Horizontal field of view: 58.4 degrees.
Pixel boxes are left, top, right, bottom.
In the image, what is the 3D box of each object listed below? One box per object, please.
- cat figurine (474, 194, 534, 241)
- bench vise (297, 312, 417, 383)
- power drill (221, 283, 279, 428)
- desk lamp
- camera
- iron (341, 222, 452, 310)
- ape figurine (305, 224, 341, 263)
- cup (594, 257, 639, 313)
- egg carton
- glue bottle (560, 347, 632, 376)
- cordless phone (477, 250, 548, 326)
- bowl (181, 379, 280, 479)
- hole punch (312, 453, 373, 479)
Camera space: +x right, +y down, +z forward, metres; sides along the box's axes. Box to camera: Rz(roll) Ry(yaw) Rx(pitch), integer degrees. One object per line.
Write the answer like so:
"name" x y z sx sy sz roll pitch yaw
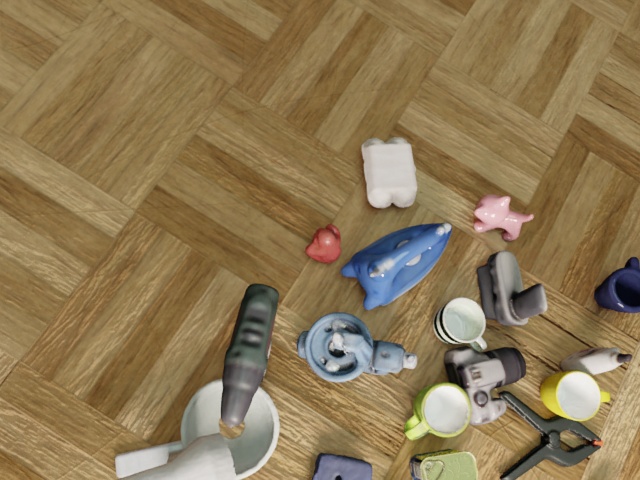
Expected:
"cat figurine" 0.363 -0.053 1.152 0.128 0.117 0.067 14 74 -4
"bench vise" 0.071 0.179 0.994 0.207 0.219 0.121 -6 76 -10
"power drill" -0.121 0.195 0.968 0.075 0.208 0.230 12 74 -4
"desk lamp" -0.232 0.380 0.900 0.203 0.213 0.118 -10 77 -10
"camera" 0.321 0.261 1.071 0.137 0.100 0.143 -12 77 -11
"iron" 0.173 0.021 1.092 0.258 0.141 0.118 -33 82 -15
"ape figurine" 0.010 0.004 1.099 0.078 0.092 0.076 -26 80 -14
"cup" 0.604 0.095 1.160 0.091 0.095 0.118 19 73 -3
"egg carton" 0.141 -0.137 1.167 0.107 0.069 0.150 -4 76 -9
"glue bottle" 0.527 0.225 1.073 0.078 0.173 0.037 -25 80 -14
"cordless phone" 0.378 0.084 1.082 0.094 0.185 0.147 -7 76 -10
"bowl" -0.155 0.326 0.998 0.167 0.074 0.167 2 75 -8
"hole punch" 0.034 0.430 0.989 0.101 0.091 0.109 11 74 -5
